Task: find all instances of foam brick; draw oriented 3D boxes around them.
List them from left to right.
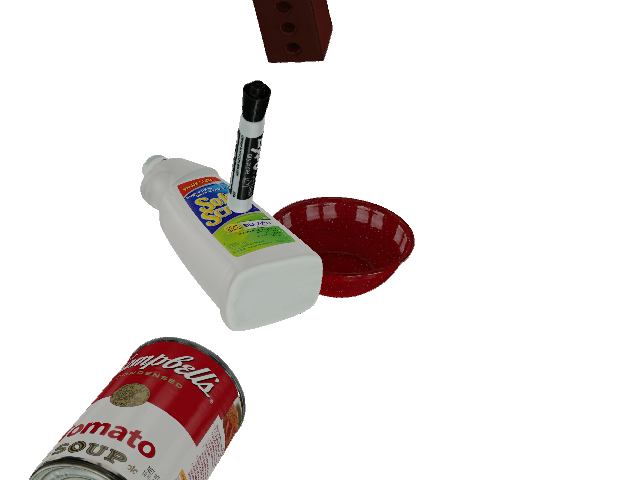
[{"bbox_3d":[-0.024,-0.199,0.924,0.053,0.051,0.078,0,-41,14],"label":"foam brick"}]

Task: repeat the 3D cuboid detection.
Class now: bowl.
[{"bbox_3d":[0.020,0.014,1.167,0.162,0.055,0.162,3,33,-2],"label":"bowl"}]

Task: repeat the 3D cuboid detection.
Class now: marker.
[{"bbox_3d":[-0.051,-0.066,0.756,0.020,0.020,0.121,0,-40,-12],"label":"marker"}]

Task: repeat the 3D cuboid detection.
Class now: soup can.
[{"bbox_3d":[-0.087,0.102,0.511,0.069,0.068,0.102,0,27,21],"label":"soup can"}]

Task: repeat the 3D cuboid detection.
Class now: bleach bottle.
[{"bbox_3d":[-0.105,-0.014,0.996,0.102,0.068,0.251,-13,36,-33],"label":"bleach bottle"}]
